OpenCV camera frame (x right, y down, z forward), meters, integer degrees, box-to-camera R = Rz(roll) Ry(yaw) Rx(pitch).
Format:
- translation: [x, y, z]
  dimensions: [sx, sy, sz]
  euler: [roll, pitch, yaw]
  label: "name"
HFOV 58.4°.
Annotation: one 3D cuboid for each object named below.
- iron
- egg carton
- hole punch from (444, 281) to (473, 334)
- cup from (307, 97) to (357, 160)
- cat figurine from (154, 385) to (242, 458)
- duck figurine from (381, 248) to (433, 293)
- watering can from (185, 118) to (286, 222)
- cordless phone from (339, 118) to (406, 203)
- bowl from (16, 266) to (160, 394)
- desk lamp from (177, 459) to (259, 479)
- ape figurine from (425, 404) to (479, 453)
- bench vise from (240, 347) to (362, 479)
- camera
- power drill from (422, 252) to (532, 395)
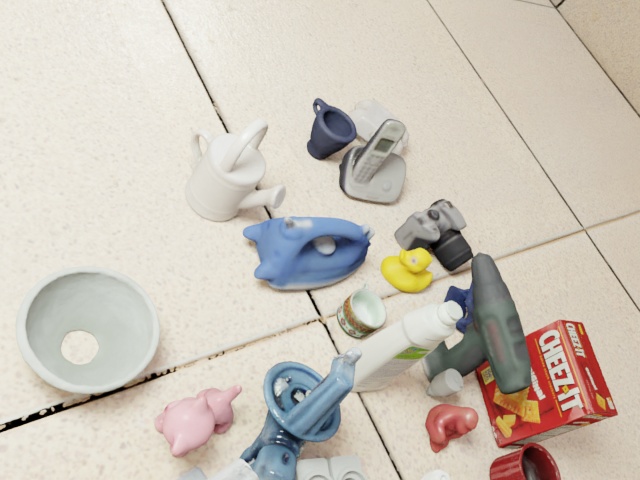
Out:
- translation: [0.009, 0.003, 0.971]
  dimensions: [0.259, 0.141, 0.118]
  euler: [0, 60, -36]
  label: "iron"
- translation: [0.128, -0.245, 1.285]
  dimensions: [0.150, 0.069, 0.107]
  euler: [39, 45, -6]
  label: "egg carton"
- translation: [0.309, 0.128, 1.132]
  dimensions: [0.101, 0.091, 0.109]
  euler: [38, 45, -7]
  label: "hole punch"
- translation: [0.006, -0.219, 1.161]
  dimensions: [0.092, 0.094, 0.117]
  euler: [-24, 75, -43]
  label: "cup"
- translation: [-0.151, 0.221, 0.718]
  dimensions: [0.128, 0.117, 0.067]
  euler: [-26, 76, -44]
  label: "cat figurine"
- translation: [0.181, 0.051, 1.099]
  dimensions: [0.105, 0.086, 0.077]
  euler: [25, 48, -19]
  label: "duck figurine"
- translation: [-0.131, -0.118, 0.920]
  dimensions: [0.173, 0.193, 0.101]
  euler: [27, 47, -17]
  label: "watering can"
- translation: [0.133, -0.160, 1.146]
  dimensions: [0.148, 0.184, 0.094]
  euler: [5, 57, -33]
  label: "cordless phone"
- translation: [-0.293, 0.120, 0.719]
  dimensions: [0.168, 0.074, 0.167]
  euler: [19, 50, -24]
  label: "bowl"
- translation: [-0.151, 0.307, 0.588]
  dimensions: [0.204, 0.213, 0.118]
  euler: [-28, 78, -44]
  label: "desk lamp"
- translation: [0.223, 0.303, 0.944]
  dimensions: [0.078, 0.092, 0.076]
  euler: [17, 51, -25]
  label: "ape figurine"
- translation: [-0.014, 0.236, 0.733]
  dimensions: [0.122, 0.219, 0.207]
  euler: [18, 51, -24]
  label: "bench vise"
- translation: [0.252, -0.005, 1.180]
  dimensions: [0.143, 0.100, 0.136]
  euler: [-22, 74, -43]
  label: "camera"
- translation: [0.260, 0.165, 0.988]
  dimensions: [0.076, 0.208, 0.229]
  euler: [-3, 62, -37]
  label: "power drill"
